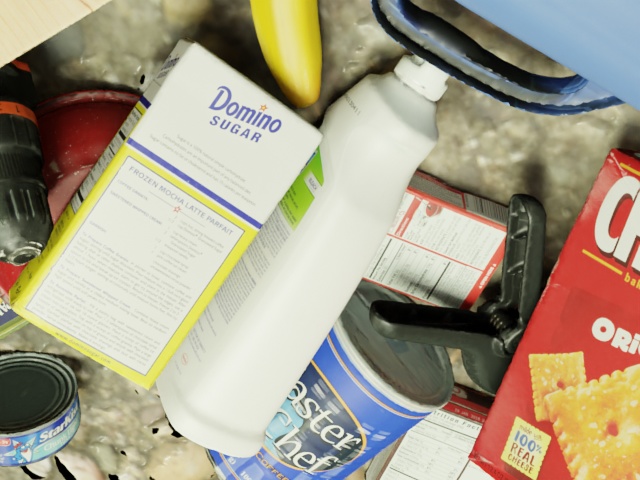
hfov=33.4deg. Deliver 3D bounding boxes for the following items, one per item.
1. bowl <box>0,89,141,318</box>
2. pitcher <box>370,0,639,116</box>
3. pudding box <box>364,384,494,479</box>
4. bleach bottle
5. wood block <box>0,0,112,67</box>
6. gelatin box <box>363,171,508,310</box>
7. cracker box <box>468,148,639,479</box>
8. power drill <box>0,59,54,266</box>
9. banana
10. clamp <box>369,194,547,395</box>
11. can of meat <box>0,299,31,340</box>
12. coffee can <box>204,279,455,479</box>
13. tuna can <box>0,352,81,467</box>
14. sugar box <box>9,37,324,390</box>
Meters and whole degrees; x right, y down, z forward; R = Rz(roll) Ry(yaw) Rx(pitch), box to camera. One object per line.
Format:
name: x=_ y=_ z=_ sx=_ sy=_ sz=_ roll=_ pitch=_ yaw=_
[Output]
bowl: x=-0.130 y=-0.007 z=0.642 sx=0.162 sy=0.055 sz=0.162 roll=-4 pitch=107 yaw=-13
pitcher: x=0.153 y=-0.127 z=0.530 sx=0.242 sy=0.149 sz=0.145 roll=30 pitch=86 yaw=-15
pudding box: x=0.091 y=0.158 z=0.763 sx=0.090 sy=0.039 sz=0.114 roll=23 pitch=119 yaw=-4
bleach bottle: x=-0.004 y=0.001 z=0.622 sx=0.068 sy=0.103 sz=0.251 roll=27 pitch=108 yaw=-30
wood block: x=-0.184 y=-0.206 z=0.541 sx=0.091 sy=0.090 sz=0.206 roll=-25 pitch=116 yaw=21
gelatin box: x=0.069 y=0.000 z=0.671 sx=0.089 sy=0.030 sz=0.073 roll=21 pitch=122 yaw=-9
cracker box: x=0.195 y=0.078 z=0.597 sx=0.071 sy=0.164 sz=0.214 roll=3 pitch=115 yaw=-44
power drill: x=-0.232 y=-0.035 z=0.621 sx=0.188 sy=0.184 sz=0.057 roll=-34 pitch=152 yaw=28
banana: x=-0.007 y=-0.164 z=0.564 sx=0.070 sy=0.037 sz=0.198 roll=39 pitch=132 yaw=23
clamp: x=0.106 y=0.056 z=0.666 sx=0.120 sy=0.039 sz=0.171 roll=-27 pitch=130 yaw=6
can of meat: x=-0.215 y=0.014 z=0.702 sx=0.102 sy=0.057 sz=0.084 roll=-28 pitch=113 yaw=22
coffee can: x=0.003 y=0.103 z=0.702 sx=0.102 sy=0.102 sz=0.140 roll=38 pitch=119 yaw=-16
tuna can: x=-0.212 y=0.118 z=0.749 sx=0.086 sy=0.086 sz=0.034 roll=4 pitch=124 yaw=4
sugar box: x=-0.086 y=-0.015 z=0.596 sx=0.093 sy=0.048 sz=0.176 roll=35 pitch=90 yaw=-23
